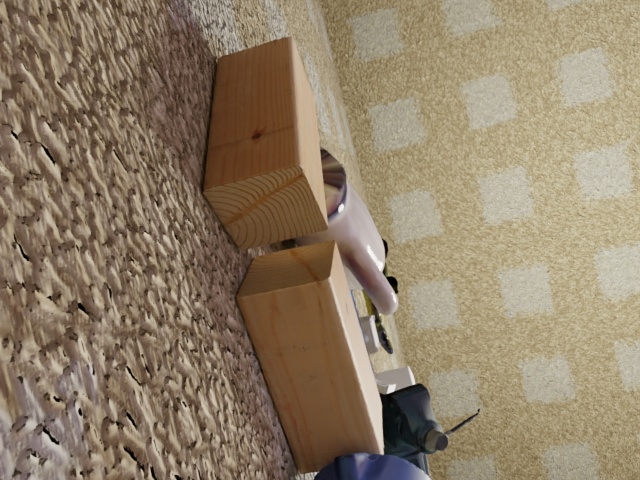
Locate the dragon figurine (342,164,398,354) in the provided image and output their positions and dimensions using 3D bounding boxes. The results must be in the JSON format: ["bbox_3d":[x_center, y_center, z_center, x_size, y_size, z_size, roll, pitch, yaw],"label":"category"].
[{"bbox_3d":[0.083,0.032,1.148,0.247,0.122,0.404,-102,177,-68],"label":"dragon figurine"}]

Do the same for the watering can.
[{"bbox_3d":[0.002,-0.036,0.724,0.220,0.104,0.354,56,-1,-39],"label":"watering can"}]
